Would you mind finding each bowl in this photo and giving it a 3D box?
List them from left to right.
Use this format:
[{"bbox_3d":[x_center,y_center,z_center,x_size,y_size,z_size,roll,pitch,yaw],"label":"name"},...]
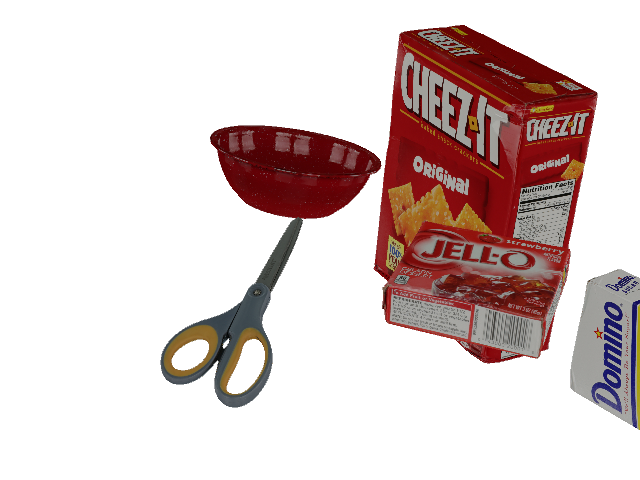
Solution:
[{"bbox_3d":[-0.027,-0.061,1.000,0.162,0.055,0.162,9,19,-3],"label":"bowl"}]

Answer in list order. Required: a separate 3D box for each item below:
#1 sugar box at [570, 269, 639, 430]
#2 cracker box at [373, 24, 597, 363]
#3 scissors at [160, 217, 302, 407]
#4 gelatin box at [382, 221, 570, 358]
[{"bbox_3d":[0.252,0.096,0.719,0.048,0.093,0.176,-16,30,-37],"label":"sugar box"},{"bbox_3d":[0.116,-0.037,0.821,0.072,0.214,0.164,-12,32,-26],"label":"cracker box"},{"bbox_3d":[-0.071,0.051,0.863,0.096,0.016,0.201,-1,44,7],"label":"scissors"},{"bbox_3d":[0.087,0.024,0.595,0.089,0.030,0.073,12,34,18],"label":"gelatin box"}]
